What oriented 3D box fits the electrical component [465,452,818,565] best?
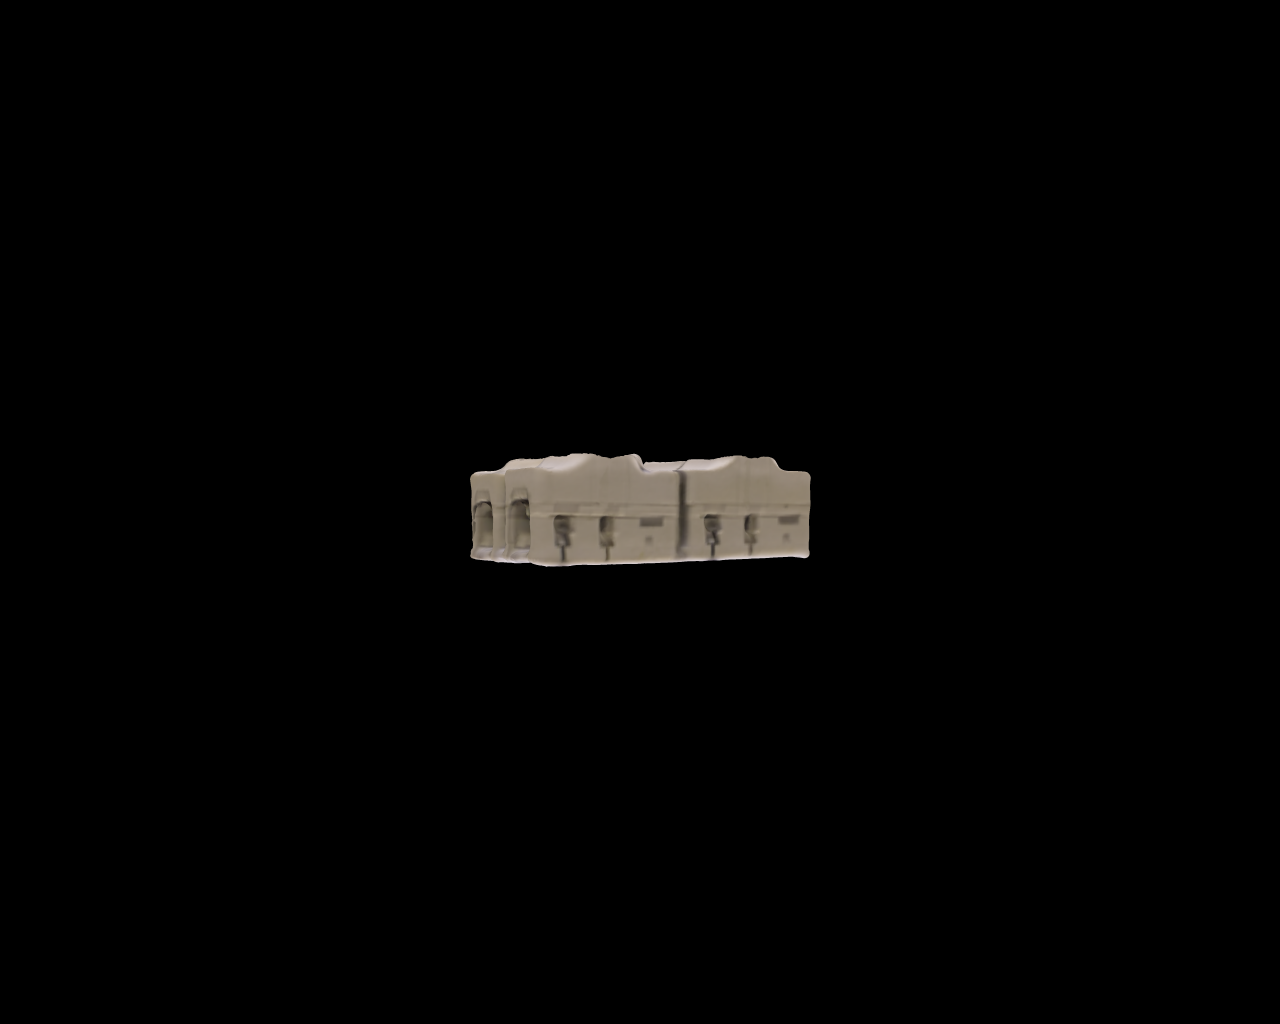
[{"bbox_3d":[0.001,-0.003,0.650,0.186,0.060,0.105,0,0,-28],"label":"electrical component"}]
